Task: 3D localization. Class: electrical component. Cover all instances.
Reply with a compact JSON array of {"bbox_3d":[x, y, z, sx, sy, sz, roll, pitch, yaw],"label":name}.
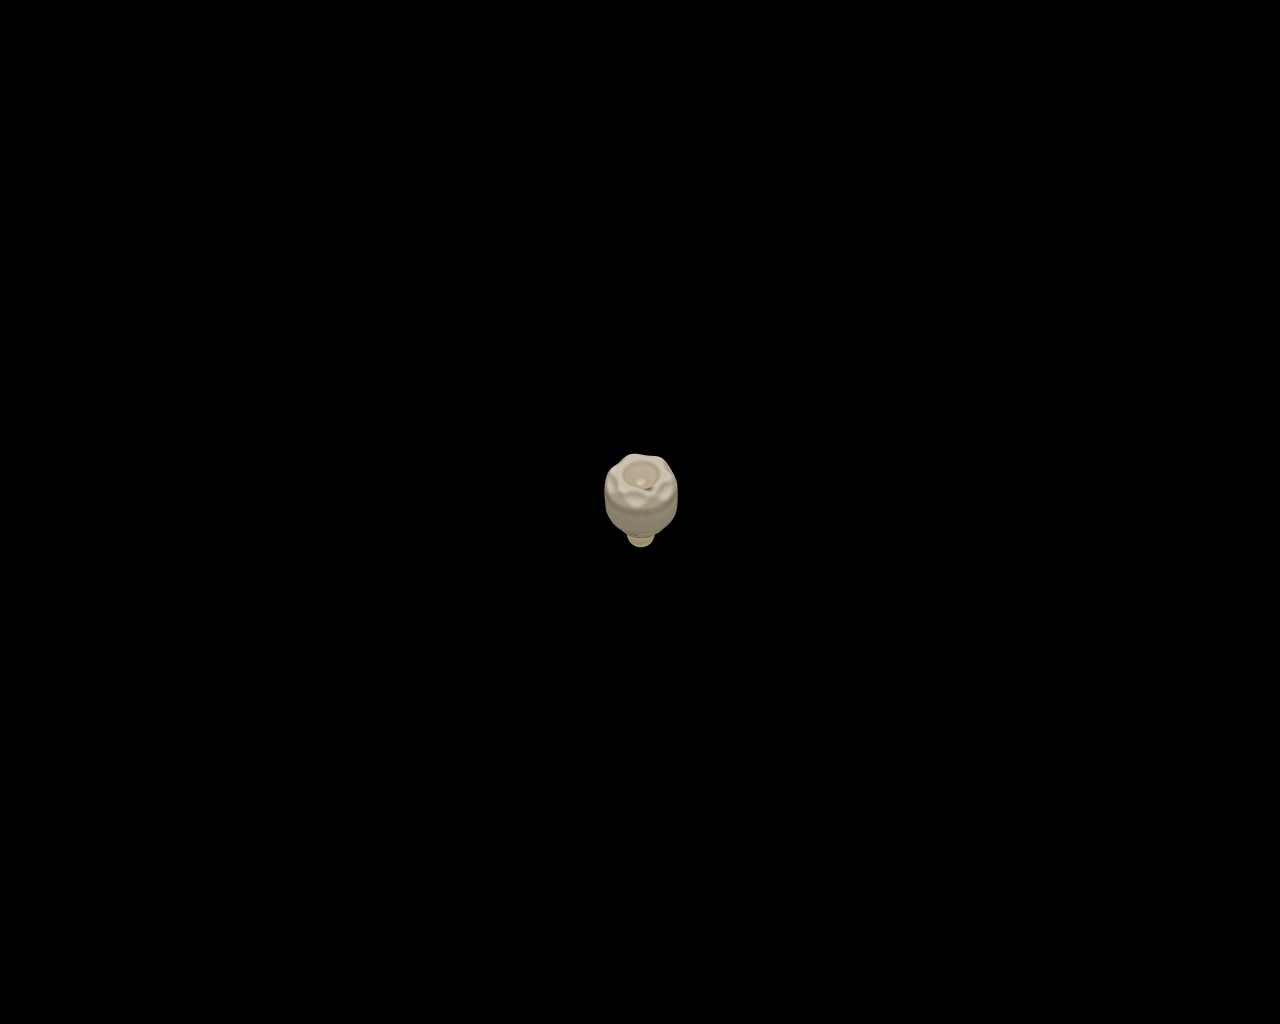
[{"bbox_3d":[0.001,-0.003,0.650,0.043,0.043,0.062,0,-43,0],"label":"electrical component"}]
